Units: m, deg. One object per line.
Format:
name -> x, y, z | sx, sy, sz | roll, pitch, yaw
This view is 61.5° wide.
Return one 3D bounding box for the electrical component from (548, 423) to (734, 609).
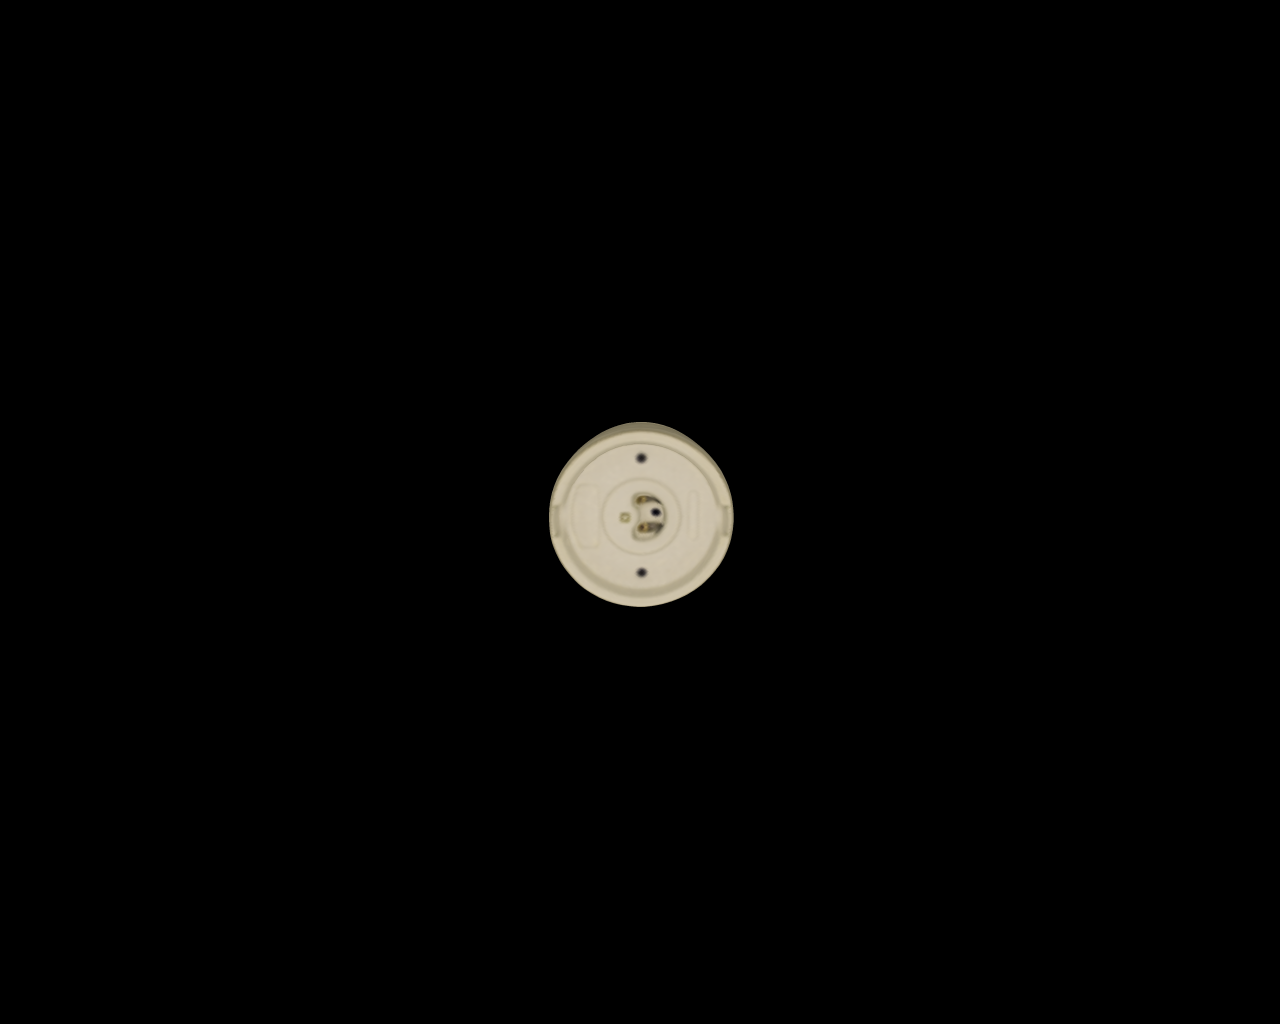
electrical component -> 0.001, -0.003, 0.650 | 0.108, 0.108, 0.060 | 0, 16, 0
